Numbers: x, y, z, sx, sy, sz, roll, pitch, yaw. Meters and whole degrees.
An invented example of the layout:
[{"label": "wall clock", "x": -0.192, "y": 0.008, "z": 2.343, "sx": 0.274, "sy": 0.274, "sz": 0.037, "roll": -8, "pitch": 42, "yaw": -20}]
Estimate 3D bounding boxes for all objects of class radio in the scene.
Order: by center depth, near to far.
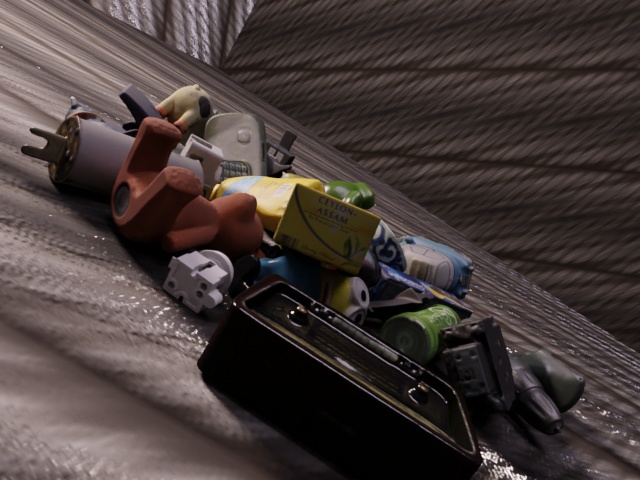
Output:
[{"label": "radio", "x": 0.021, "y": 0.125, "z": 0.472, "sx": 0.230, "sy": 0.073, "sz": 0.131, "roll": 33, "pitch": 14, "yaw": 3}]

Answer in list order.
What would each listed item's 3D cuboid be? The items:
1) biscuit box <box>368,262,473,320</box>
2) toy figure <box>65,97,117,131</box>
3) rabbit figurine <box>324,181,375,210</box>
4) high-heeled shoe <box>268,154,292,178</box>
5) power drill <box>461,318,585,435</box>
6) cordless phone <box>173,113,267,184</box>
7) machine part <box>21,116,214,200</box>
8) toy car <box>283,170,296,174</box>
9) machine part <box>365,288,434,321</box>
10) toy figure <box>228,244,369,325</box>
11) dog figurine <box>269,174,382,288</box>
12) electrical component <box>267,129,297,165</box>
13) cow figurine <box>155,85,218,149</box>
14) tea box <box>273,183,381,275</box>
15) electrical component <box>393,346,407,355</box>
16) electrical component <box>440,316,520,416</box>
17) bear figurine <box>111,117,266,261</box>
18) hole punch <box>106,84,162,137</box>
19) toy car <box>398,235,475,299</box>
[{"label": "biscuit box", "x": 0.156, "y": 0.100, "z": 0.879, "sx": 0.202, "sy": 0.062, "sz": 0.059, "roll": 24, "pitch": 15, "yaw": -32}, {"label": "toy figure", "x": -0.309, "y": -0.143, "z": 0.722, "sx": 0.058, "sy": 0.064, "sz": 0.155, "roll": -26, "pitch": 44, "yaw": -29}, {"label": "rabbit figurine", "x": 0.054, "y": -0.032, "z": 1.016, "sx": 0.159, "sy": 0.121, "sz": 0.170, "roll": 19, "pitch": 33, "yaw": -51}, {"label": "high-heeled shoe", "x": -0.169, "y": -0.143, "z": 1.040, "sx": 0.248, "sy": 0.086, "sz": 0.145, "roll": 2, "pitch": 0, "yaw": -38}, {"label": "power drill", "x": 0.316, "y": 0.215, "z": 0.820, "sx": 0.207, "sy": 0.086, "sz": 0.232, "roll": 12, "pitch": 20, "yaw": -35}, {"label": "cordless phone", "x": -0.178, "y": -0.143, "z": 0.865, "sx": 0.184, "sy": 0.146, "sz": 0.089, "roll": 7, "pitch": -14, "yaw": -42}, {"label": "machine part", "x": -0.228, "y": -0.085, "z": 0.650, "sx": 0.243, "sy": 0.079, "sz": 0.079, "roll": 16, "pitch": 21, "yaw": -47}, {"label": "toy car", "x": -0.054, "y": -0.113, "z": 1.160, "sx": 0.202, "sy": 0.056, "sz": 0.073, "roll": 36, "pitch": 10, "yaw": 36}, {"label": "machine part", "x": 0.095, "y": 0.096, "z": 0.762, "sx": 0.139, "sy": 0.084, "sz": 0.039, "roll": 6, "pitch": 61, "yaw": -43}, {"label": "toy figure", "x": -0.020, "y": 0.057, "z": 0.610, "sx": 0.180, "sy": 0.082, "sz": 0.089, "roll": 17, "pitch": 16, "yaw": -37}, {"label": "dog figurine", "x": -0.002, "y": -0.002, "z": 0.808, "sx": 0.191, "sy": 0.108, "sz": 0.219, "roll": 29, "pitch": 17, "yaw": -17}, {"label": "electrical component", "x": -0.096, "y": -0.200, "z": 1.255, "sx": 0.075, "sy": 0.119, "sz": 0.048, "roll": 36, "pitch": 13, "yaw": 3}, {"label": "cow figurine", "x": -0.223, "y": -0.214, "z": 0.999, "sx": 0.085, "sy": 0.127, "sz": 0.194, "roll": 38, "pitch": -16, "yaw": 12}, {"label": "tea box", "x": 0.008, "y": -0.010, "z": 0.622, "sx": 0.098, "sy": 0.068, "sz": 0.169, "roll": 22, "pitch": -2, "yaw": -1}, {"label": "electrical component", "x": 0.086, "y": 0.156, "z": 0.580, "sx": 0.102, "sy": 0.045, "sz": 0.078, "roll": 29, "pitch": 42, "yaw": -2}, {"label": "electrical component", "x": 0.202, "y": 0.158, "z": 0.680, "sx": 0.134, "sy": 0.058, "sz": 0.115, "roll": 5, "pitch": 67, "yaw": -62}, {"label": "bear figurine", "x": -0.127, "y": -0.036, "z": 0.613, "sx": 0.195, "sy": 0.132, "sz": 0.120, "roll": 13, "pitch": 40, "yaw": -41}, {"label": "hole punch", "x": -0.284, "y": -0.180, "z": 0.848, "sx": 0.115, "sy": 0.092, "sz": 0.142, "roll": 30, "pitch": 10, "yaw": -23}, {"label": "toy car", "x": 0.189, "y": 0.056, "z": 0.977, "sx": 0.162, "sy": 0.109, "sz": 0.103, "roll": 20, "pitch": 12, "yaw": 31}]
